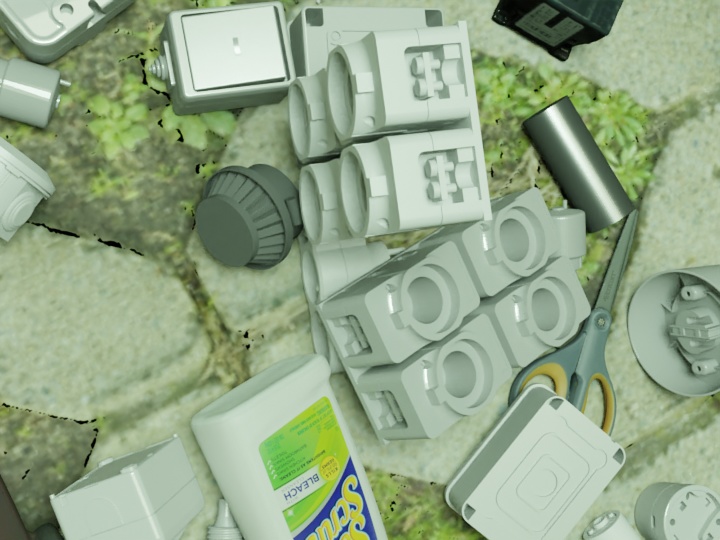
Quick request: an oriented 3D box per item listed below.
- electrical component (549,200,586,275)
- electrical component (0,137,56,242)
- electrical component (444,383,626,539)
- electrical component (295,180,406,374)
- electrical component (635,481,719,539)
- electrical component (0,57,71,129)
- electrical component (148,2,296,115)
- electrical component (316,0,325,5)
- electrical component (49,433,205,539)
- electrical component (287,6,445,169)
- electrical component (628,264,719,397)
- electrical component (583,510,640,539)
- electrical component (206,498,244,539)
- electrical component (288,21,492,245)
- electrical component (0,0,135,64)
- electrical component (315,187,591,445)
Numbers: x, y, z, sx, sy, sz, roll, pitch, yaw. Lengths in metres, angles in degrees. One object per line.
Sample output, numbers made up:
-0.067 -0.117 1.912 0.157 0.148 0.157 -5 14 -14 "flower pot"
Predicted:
0.152 -0.013 0.819 0.040 0.040 0.078 -7 101 -17 "electrical component"
-0.240 -0.060 0.686 0.080 0.080 0.051 38 82 -11 "electrical component"
0.125 0.147 0.779 0.078 0.057 0.113 40 87 -9 "electrical component"
0.000 0.000 0.766 0.074 0.052 0.138 -8 88 -17 "electrical component"
0.245 0.190 0.827 0.055 0.047 0.055 1 85 -16 "electrical component"
-0.235 -0.121 0.712 0.078 0.040 0.040 15 82 -14 "electrical component"
-0.097 -0.146 0.744 0.096 0.061 0.061 -10 89 -17 "electrical component"
-0.031 -0.242 0.771 0.096 0.062 0.061 37 77 -11 "electrical component"
-0.144 0.151 0.694 0.062 0.096 0.061 -21 92 12 "electrical component"
0.007 -0.131 0.776 0.109 0.056 0.108 -3 87 -17 "electrical component"
0.261 0.044 0.820 0.064 0.099 0.099 -12 89 -23 "electrical component"
0.201 0.216 0.816 0.044 0.044 0.065 -38 92 -16 "electrical component"
-0.092 0.187 0.734 0.035 0.035 0.061 5 82 -16 "electrical component"
0.007 -0.073 0.645 0.060 0.186 0.105 -8 91 -17 "electrical component"
-0.194 -0.185 0.719 0.095 0.059 0.053 -42 98 -15 "electrical component"
0.074 0.027 0.745 0.186 0.060 0.105 -32 101 -37 "electrical component"
